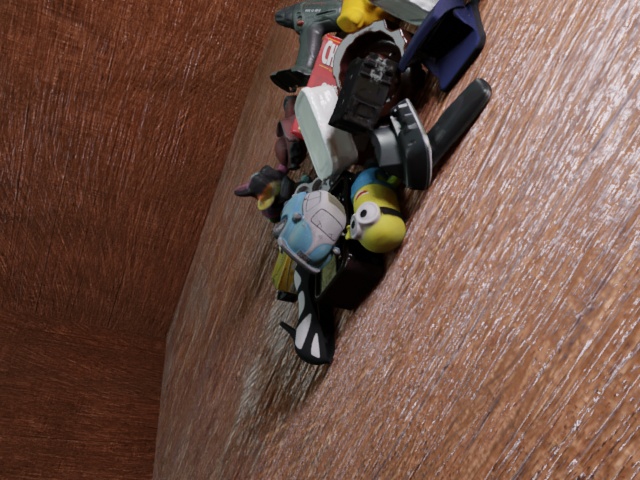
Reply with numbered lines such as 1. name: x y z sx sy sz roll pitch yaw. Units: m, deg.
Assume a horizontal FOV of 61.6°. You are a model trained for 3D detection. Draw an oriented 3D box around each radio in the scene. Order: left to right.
1. radio: 0.049 -0.004 0.961 0.131 0.073 0.230 128 151 -47

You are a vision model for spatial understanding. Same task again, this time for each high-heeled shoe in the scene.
1. high-heeled shoe: 0.015 0.106 1.007 0.145 0.086 0.248 24 83 42

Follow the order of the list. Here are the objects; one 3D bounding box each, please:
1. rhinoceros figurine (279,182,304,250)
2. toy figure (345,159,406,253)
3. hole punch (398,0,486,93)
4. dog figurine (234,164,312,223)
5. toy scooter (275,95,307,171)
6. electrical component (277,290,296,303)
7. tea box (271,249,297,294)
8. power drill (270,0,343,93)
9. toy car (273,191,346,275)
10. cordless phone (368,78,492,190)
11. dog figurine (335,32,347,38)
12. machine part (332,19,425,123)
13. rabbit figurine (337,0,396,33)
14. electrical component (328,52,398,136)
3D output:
1. rhinoceros figurine: -0.042 -0.043 1.265 0.190 0.073 0.112 -66 31 19
2. toy figure: 0.094 -0.058 0.874 0.180 0.089 0.082 -84 6 -50
3. hole punch: 0.180 -0.307 0.817 0.142 0.092 0.116 122 159 -48
4. dog figurine: -0.125 -0.104 1.318 0.219 0.109 0.191 -34 -25 -57
5. toy scooter: -0.060 -0.233 1.251 0.135 0.075 0.183 -113 23 -49
6. electrical component: -0.057 0.091 1.227 0.119 0.048 0.075 135 145 -58
7. tea box: -0.029 0.027 1.123 0.169 0.098 0.068 -70 20 9
8. power drill: -0.039 -0.432 1.188 0.232 0.086 0.207 8 71 40
9. toy car: -0.005 -0.028 0.894 0.103 0.109 0.162 -34 25 27
10. cordless phone: 0.166 -0.179 0.797 0.184 0.088 0.147 -49 29 30
11. dog figurine: 0.077 -0.422 1.205 0.191 0.121 0.172 59 136 46
12. machine part: 0.102 -0.291 0.945 0.180 0.056 0.179 8 102 42
13. rabbit figurine: 0.139 -0.482 1.070 0.173 0.121 0.162 -1 65 56
14. electrical component: 0.064 -0.231 0.869 0.134 0.058 0.115 -154 85 -76
